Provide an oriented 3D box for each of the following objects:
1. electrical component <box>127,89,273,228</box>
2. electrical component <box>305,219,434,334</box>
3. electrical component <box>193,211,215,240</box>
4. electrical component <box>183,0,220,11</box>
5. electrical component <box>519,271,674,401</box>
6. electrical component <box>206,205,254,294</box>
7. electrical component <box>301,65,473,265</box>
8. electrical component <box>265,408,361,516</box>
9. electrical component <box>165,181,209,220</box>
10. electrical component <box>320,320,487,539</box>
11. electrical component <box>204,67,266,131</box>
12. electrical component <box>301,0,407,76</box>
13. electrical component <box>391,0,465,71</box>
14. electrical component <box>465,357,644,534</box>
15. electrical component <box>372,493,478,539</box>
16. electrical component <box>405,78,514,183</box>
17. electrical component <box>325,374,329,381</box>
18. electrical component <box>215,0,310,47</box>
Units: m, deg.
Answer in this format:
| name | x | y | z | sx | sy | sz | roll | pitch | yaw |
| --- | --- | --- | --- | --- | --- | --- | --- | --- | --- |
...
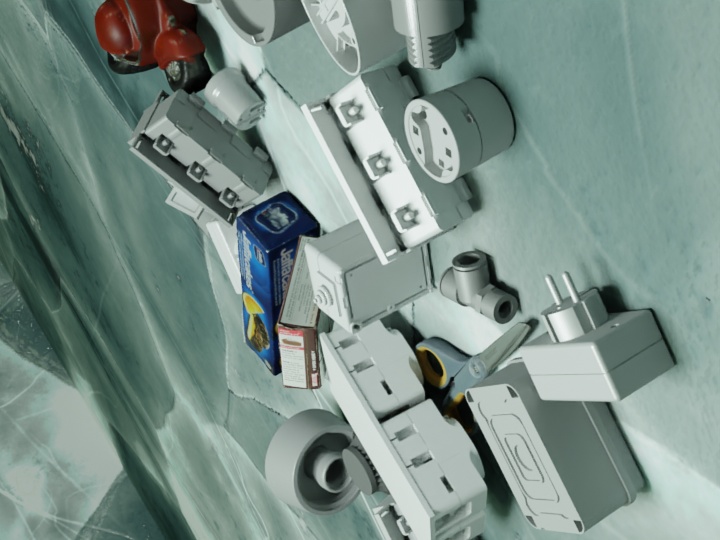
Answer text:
| name | x | y | z | sx | sy | sz | roll | pitch | yaw |
| --- | --- | --- | --- | --- | --- | --- | --- | --- | --- |
| electrical component | -0.146 | -0.109 | 1.010 | 0.121 | 0.078 | 0.063 | 40 | 137 | -27 |
| electrical component | 0.000 | 0.000 | 0.836 | 0.061 | 0.096 | 0.061 | 36 | 145 | 47 |
| electrical component | -0.167 | -0.066 | 1.189 | 0.078 | 0.040 | 0.040 | 47 | 152 | 34 |
| electrical component | -0.128 | -0.252 | 0.887 | 0.057 | 0.058 | 0.078 | -7 | 109 | 63 |
| electrical component | 0.135 | 0.036 | 0.654 | 0.075 | 0.047 | 0.083 | 65 | 157 | -5 |
| electrical component | -0.113 | -0.022 | 1.114 | 0.076 | 0.047 | 0.083 | -3 | 112 | 65 |
| electrical component | 0.022 | -0.075 | 0.749 | 0.063 | 0.079 | 0.121 | -29 | 88 | 45 |
| electrical component | -0.039 | 0.206 | 1.133 | 0.060 | 0.108 | 0.108 | 15 | 128 | 53 |
| electrical component | -0.157 | -0.090 | 1.102 | 0.042 | 0.081 | 0.064 | 28 | 172 | 23 |
| electrical component | 0.039 | 0.137 | 0.911 | 0.186 | 0.060 | 0.105 | 57 | 166 | 31 |
| electrical component | -0.113 | -0.156 | 0.983 | 0.046 | 0.040 | 0.040 | 48 | 153 | 18 |
| electrical component | -0.008 | -0.179 | 0.703 | 0.099 | 0.064 | 0.099 | 46 | 151 | 34 |
| electrical component | 0.041 | -0.158 | 0.648 | 0.043 | 0.043 | 0.081 | 38 | 147 | 45 |
| electrical component | 0.132 | 0.115 | 0.732 | 0.113 | 0.057 | 0.078 | 63 | 157 | -1 |
| electrical component | 0.072 | 0.259 | 0.998 | 0.063 | 0.079 | 0.121 | -24 | 94 | 38 |
| electrical component | 0.063 | -0.089 | 0.672 | 0.055 | 0.047 | 0.055 | 46 | 152 | 34 |
| electrical component | -0.015 | 0.093 | 1.049 | 0.061 | 0.035 | 0.035 | -8 | 107 | 64 |
| electrical component | -0.065 | -0.223 | 0.780 | 0.108 | 0.060 | 0.108 | 46 | 152 | 34 |
